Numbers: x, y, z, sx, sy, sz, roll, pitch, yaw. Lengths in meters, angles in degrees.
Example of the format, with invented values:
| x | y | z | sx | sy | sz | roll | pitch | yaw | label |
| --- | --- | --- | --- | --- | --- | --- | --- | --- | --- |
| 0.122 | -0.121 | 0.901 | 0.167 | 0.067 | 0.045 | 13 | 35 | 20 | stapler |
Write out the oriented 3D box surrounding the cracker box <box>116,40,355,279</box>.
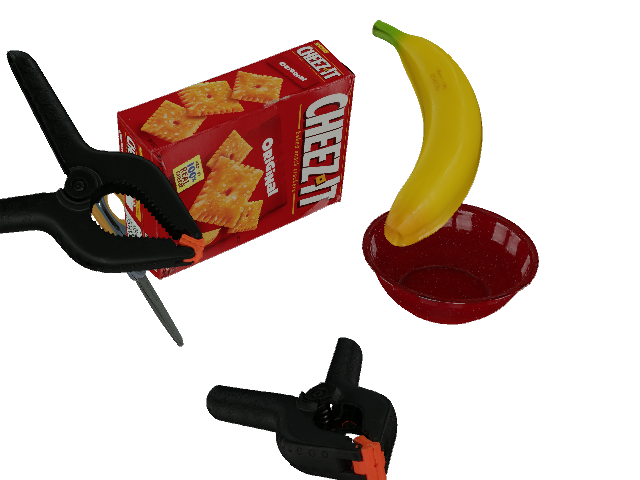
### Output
| x | y | z | sx | sy | sz | roll | pitch | yaw | label |
| --- | --- | --- | --- | --- | --- | --- | --- | --- | --- |
| -0.075 | -0.073 | 0.988 | 0.213 | 0.164 | 0.072 | -24 | 53 | -26 | cracker box |

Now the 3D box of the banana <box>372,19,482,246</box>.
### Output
| x | y | z | sx | sy | sz | roll | pitch | yaw | label |
| --- | --- | --- | --- | --- | --- | --- | --- | --- | --- |
| 0.070 | -0.068 | 0.682 | 0.069 | 0.198 | 0.037 | 1 | -42 | -2 | banana |

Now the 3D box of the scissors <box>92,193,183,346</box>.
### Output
| x | y | z | sx | sy | sz | roll | pitch | yaw | label |
| --- | --- | --- | --- | --- | --- | --- | --- | --- | --- |
| -0.200 | 0.016 | 1.173 | 0.016 | 0.201 | 0.096 | -28 | 21 | 33 | scissors |

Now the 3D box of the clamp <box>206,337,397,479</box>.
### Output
| x | y | z | sx | sy | sz | roll | pitch | yaw | label |
| --- | --- | --- | --- | --- | --- | --- | --- | --- | --- |
| -0.010 | 0.118 | 0.714 | 0.120 | 0.039 | 0.171 | -22 | 18 | -8 | clamp |

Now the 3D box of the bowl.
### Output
| x | y | z | sx | sy | sz | roll | pitch | yaw | label |
| --- | --- | --- | --- | --- | --- | --- | --- | --- | --- |
| 0.117 | 0.028 | 0.989 | 0.162 | 0.055 | 0.162 | 2 | 35 | -1 | bowl |

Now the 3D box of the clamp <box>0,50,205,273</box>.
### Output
| x | y | z | sx | sy | sz | roll | pitch | yaw | label |
| --- | --- | --- | --- | --- | --- | --- | --- | --- | --- |
| -0.180 | -0.045 | 0.793 | 0.210 | 0.164 | 0.036 | 19 | -20 | -3 | clamp |
